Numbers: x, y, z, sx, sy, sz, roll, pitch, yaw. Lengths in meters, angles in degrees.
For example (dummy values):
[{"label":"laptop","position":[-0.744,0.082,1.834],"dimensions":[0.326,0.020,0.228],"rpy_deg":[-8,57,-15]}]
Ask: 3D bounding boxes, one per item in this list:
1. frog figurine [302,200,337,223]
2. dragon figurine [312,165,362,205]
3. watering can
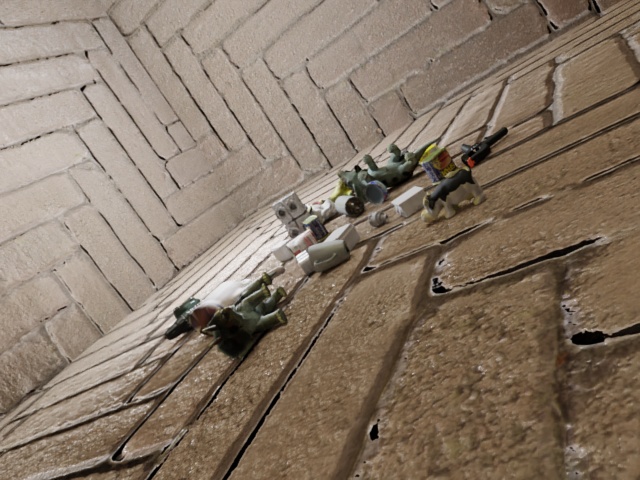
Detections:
[{"label":"frog figurine","position":[0.007,-0.109,2.172],"dimensions":[0.159,0.124,0.136],"rpy_deg":[1,-13,-22]},{"label":"dragon figurine","position":[0.101,-0.223,2.354],"dimensions":[0.239,0.122,0.416],"rpy_deg":[-35,-3,38]},{"label":"watering can","position":[-0.274,0.185,1.618],"dimensions":[0.343,0.103,0.229],"rpy_deg":[-27,14,35]}]
